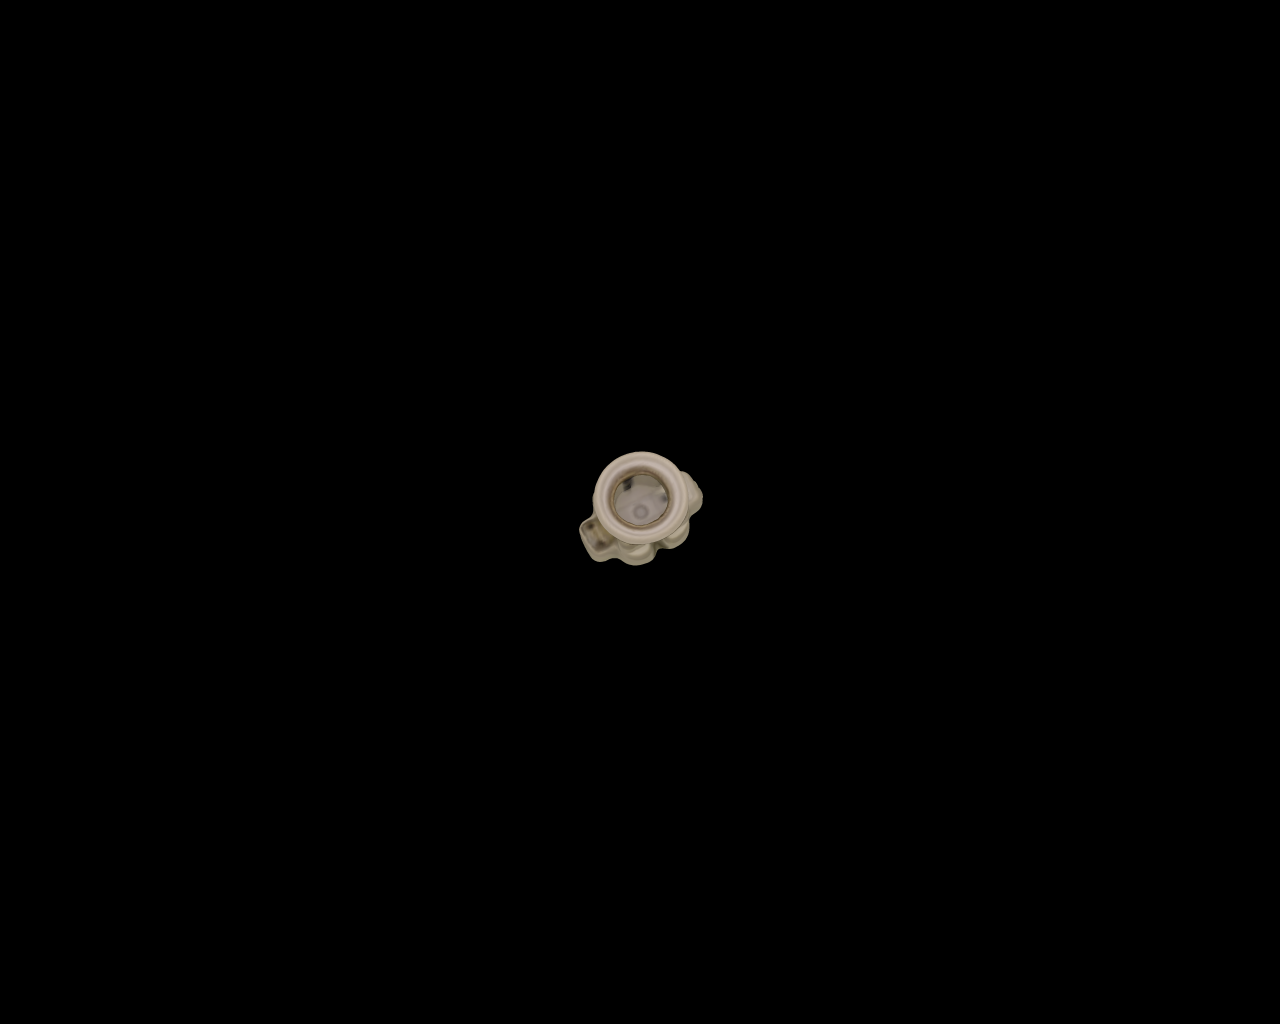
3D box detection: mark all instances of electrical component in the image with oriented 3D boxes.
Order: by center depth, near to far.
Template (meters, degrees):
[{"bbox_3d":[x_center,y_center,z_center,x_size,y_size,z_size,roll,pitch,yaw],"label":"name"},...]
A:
[{"bbox_3d":[0.001,-0.003,0.650,0.078,0.058,0.057,-27,-14,-7],"label":"electrical component"}]
